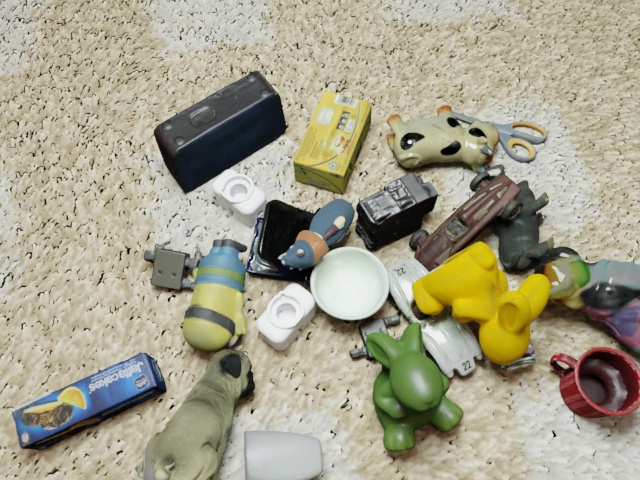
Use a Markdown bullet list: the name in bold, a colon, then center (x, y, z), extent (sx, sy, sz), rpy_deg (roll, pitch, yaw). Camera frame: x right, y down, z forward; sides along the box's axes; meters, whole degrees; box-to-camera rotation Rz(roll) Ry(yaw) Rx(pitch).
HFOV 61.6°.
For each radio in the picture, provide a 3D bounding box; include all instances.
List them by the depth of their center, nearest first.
- **radio**: center (-0.174, -0.194, 0.958), extent (0.229, 0.131, 0.073), rpy_deg (-36, 70, -14)

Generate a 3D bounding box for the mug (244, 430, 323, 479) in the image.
- **mug**: center (-0.049, 0.313, 0.736), extent (0.107, 0.080, 0.109), rpy_deg (-4, 63, -9)

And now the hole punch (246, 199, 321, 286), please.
- **hole punch**: center (-0.058, 0.009, 0.891), extent (0.116, 0.092, 0.142), rpy_deg (20, 60, -21)

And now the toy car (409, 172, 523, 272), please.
- **toy car**: center (0.233, -0.025, 0.867), extent (0.202, 0.053, 0.089), rpy_deg (-45, 58, 13)

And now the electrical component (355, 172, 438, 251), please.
- **electrical component**: center (0.127, -0.048, 0.886), extent (0.134, 0.114, 0.058), rpy_deg (-26, 68, -9)

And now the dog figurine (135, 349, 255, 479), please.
- **dog figurine**: center (-0.160, 0.233, 0.732), extent (0.121, 0.172, 0.190), rpy_deg (17, 73, -2)

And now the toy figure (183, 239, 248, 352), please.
- **toy figure**: center (-0.164, 0.085, 0.841), extent (0.089, 0.082, 0.180), rpy_deg (18, 69, -33)

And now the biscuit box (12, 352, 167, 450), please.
- **biscuit box**: center (-0.335, 0.236, 0.791), extent (0.203, 0.062, 0.059), rpy_deg (-24, 68, -10)

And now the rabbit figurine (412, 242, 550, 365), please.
- **rabbit figurine**: center (0.244, 0.090, 0.759), extent (0.122, 0.162, 0.173), rpy_deg (-22, 83, -39)

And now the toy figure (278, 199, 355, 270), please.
- **toy figure**: center (-0.002, -0.004, 0.838), extent (0.058, 0.064, 0.154), rpy_deg (38, 60, 6)

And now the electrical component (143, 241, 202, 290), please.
- **electrical component**: center (-0.242, 0.042, 0.896), extent (0.102, 0.045, 0.078), rpy_deg (3, 92, 6)

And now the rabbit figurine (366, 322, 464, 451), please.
- **rabbit figurine**: center (0.132, 0.193, 0.736), extent (0.121, 0.170, 0.159), rpy_deg (-13, 65, -5)

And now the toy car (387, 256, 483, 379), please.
- **toy car**: center (0.171, 0.118, 0.834), extent (0.073, 0.056, 0.202), rpy_deg (-28, 66, -11)

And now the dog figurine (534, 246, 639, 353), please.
- **dog figurine**: center (0.421, 0.097, 0.799), extent (0.219, 0.108, 0.191), rpy_deg (-7, 72, -4)

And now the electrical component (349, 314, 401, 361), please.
- **electrical component**: center (0.087, 0.152, 0.840), extent (0.094, 0.021, 0.063), rpy_deg (-16, 64, -5)

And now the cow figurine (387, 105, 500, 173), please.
- **cow figurine**: center (0.227, -0.173, 0.961), extent (0.195, 0.085, 0.127), rpy_deg (-9, 58, -5)

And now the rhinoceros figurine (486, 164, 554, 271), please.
- **rhinoceros figurine**: center (0.323, -0.038, 0.903), extent (0.112, 0.073, 0.190), rpy_deg (-9, 65, 9)

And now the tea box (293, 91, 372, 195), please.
- **tea box**: center (0.025, -0.178, 0.978), extent (0.098, 0.068, 0.169), rpy_deg (19, 67, 11)
